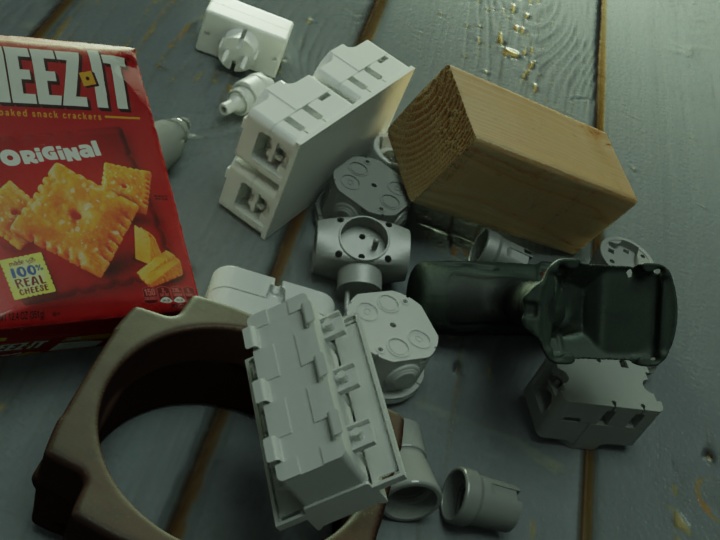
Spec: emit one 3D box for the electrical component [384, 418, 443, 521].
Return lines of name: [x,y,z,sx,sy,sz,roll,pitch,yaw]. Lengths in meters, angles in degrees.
electrical component: [0.031,0.137,0.757,0.044,0.044,0.065,10,39,-18]

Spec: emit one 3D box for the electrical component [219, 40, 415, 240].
electrical component: [-0.039,-0.120,0.938,0.060,0.105,0.186,36,42,12]

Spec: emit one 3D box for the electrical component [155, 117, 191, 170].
electrical component: [-0.168,-0.107,0.910,0.040,0.040,0.078,31,41,5]

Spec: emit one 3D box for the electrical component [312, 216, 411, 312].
electrical component: [0.000,0.000,0.877,0.077,0.044,0.079,6,61,-6]

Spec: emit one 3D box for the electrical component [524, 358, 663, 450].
electrical component: [0.182,0.105,0.853,0.089,0.055,0.050,8,44,-19]

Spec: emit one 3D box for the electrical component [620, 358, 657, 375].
electrical component: [0.226,0.069,0.928,0.061,0.035,0.035,14,42,-9]

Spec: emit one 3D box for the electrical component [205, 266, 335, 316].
electrical component: [-0.070,0.044,0.791,0.095,0.053,0.059,17,42,-10]

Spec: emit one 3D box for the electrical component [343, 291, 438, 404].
electrical component: [0.017,0.058,0.823,0.080,0.051,0.080,14,42,-13]

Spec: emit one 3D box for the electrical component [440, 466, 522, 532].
electrical component: [0.086,0.163,0.758,0.046,0.040,0.040,18,41,-18]

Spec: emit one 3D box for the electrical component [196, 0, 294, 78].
electrical component: [-0.116,-0.218,1.045,0.083,0.047,0.075,20,42,-7]

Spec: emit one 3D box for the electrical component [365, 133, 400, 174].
electrical component: [0.028,-0.092,0.986,0.055,0.047,0.055,14,42,-13]

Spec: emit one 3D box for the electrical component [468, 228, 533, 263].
electrical component: [0.125,-0.010,0.957,0.046,0.040,0.040,23,41,-11]

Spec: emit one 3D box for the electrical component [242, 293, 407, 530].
electrical component: [-0.028,0.078,0.628,0.079,0.063,0.121,-24,48,8]

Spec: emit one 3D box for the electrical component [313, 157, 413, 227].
electrical component: [0.004,-0.055,0.934,0.080,0.051,0.080,14,42,-13]

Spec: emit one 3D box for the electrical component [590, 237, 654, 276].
electrical component: [0.235,0.005,0.989,0.055,0.047,0.055,14,42,-13]

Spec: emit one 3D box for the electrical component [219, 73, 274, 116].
electrical component: [-0.107,-0.159,0.999,0.035,0.035,0.061,38,45,14]
